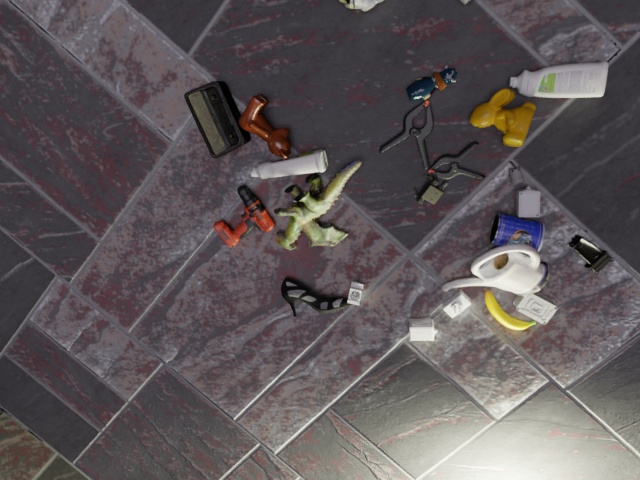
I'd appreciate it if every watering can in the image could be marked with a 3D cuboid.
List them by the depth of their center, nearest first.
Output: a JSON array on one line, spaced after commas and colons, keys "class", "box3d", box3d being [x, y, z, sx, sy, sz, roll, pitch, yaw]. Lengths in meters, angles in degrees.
[{"class": "watering can", "box3d": [0.571, 0.112, 1.645, 0.223, 0.106, 0.341, 23, 143, -17]}]

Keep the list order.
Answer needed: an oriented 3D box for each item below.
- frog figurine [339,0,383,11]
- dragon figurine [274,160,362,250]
[{"class": "frog figurine", "box3d": [0.132, -0.737, 1.484, 0.160, 0.122, 0.137, -21, 96, -21]}, {"class": "dragon figurine", "box3d": [0.005, -0.086, 1.717, 0.407, 0.125, 0.239, -24, 119, 19]}]
